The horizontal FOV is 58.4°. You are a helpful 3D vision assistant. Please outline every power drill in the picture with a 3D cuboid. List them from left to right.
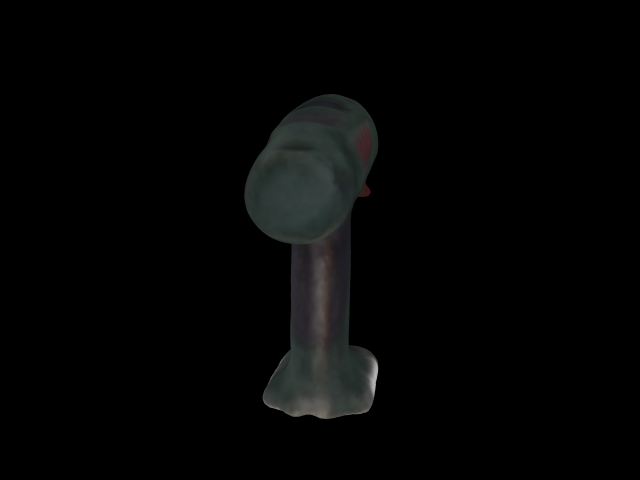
[{"bbox_3d":[0.004,0.001,0.400,0.075,0.208,0.230,1,9,8],"label":"power drill"}]
